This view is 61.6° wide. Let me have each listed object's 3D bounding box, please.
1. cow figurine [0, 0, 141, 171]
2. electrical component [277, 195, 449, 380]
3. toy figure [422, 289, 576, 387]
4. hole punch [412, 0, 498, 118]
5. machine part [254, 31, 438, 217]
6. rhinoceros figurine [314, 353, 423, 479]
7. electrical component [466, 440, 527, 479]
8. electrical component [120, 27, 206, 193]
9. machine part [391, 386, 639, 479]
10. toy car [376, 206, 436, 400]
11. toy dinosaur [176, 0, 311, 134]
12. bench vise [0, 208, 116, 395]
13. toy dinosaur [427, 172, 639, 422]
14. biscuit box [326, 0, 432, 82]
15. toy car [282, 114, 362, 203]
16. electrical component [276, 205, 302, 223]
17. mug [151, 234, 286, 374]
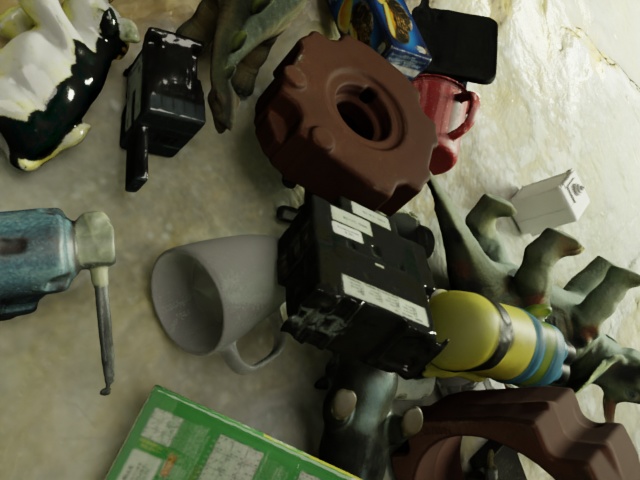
[{"bbox_3d":[-0.187,-0.132,0.392,0.098,0.068,0.167,48,56,-23],"label":"cow figurine"},{"bbox_3d":[0.028,0.027,0.411,0.115,0.058,0.134,26,33,-21],"label":"electrical component"},{"bbox_3d":[0.167,0.092,0.498,0.180,0.089,0.082,19,59,-24],"label":"toy figure"},{"bbox_3d":[0.155,-0.223,0.684,0.116,0.092,0.142,13,67,-1],"label":"hole punch"},{"bbox_3d":[0.030,-0.106,0.487,0.179,0.056,0.179,17,56,-28],"label":"machine part"},{"bbox_3d":[0.035,0.141,0.451,0.073,0.112,0.190,7,83,-7],"label":"rhinoceros figurine"},{"bbox_3d":[0.198,0.248,0.578,0.102,0.045,0.078,-14,83,-40],"label":"electrical component"},{"bbox_3d":[-0.125,-0.096,0.424,0.048,0.075,0.119,6,68,-35],"label":"electrical component"},{"bbox_3d":[0.174,0.234,0.463,0.087,0.201,0.201,-14,84,-41],"label":"machine part"},{"bbox_3d":[0.079,0.057,0.544,0.073,0.056,0.201,7,70,-31],"label":"toy car"},{"bbox_3d":[-0.009,-0.294,0.498,0.105,0.199,0.471,31,61,-30],"label":"toy dinosaur"},{"bbox_3d":[-0.205,0.006,0.238,0.224,0.240,0.129,6,76,-20],"label":"bench vise"},{"bbox_3d":[0.236,0.078,0.612,0.405,0.131,0.192,26,99,-11],"label":"toy dinosaur"},{"bbox_3d":[0.051,-0.259,0.592,0.063,0.059,0.203,0,61,-36],"label":"biscuit box"},{"bbox_3d":[0.021,-0.097,0.546,0.089,0.053,0.202,31,53,-21],"label":"toy car"},{"bbox_3d":[-0.001,-0.002,0.522,0.094,0.021,0.063,13,68,-35],"label":"electrical component"},{"bbox_3d":[-0.059,0.043,0.424,0.107,0.081,0.109,-24,77,-50],"label":"mug"}]
